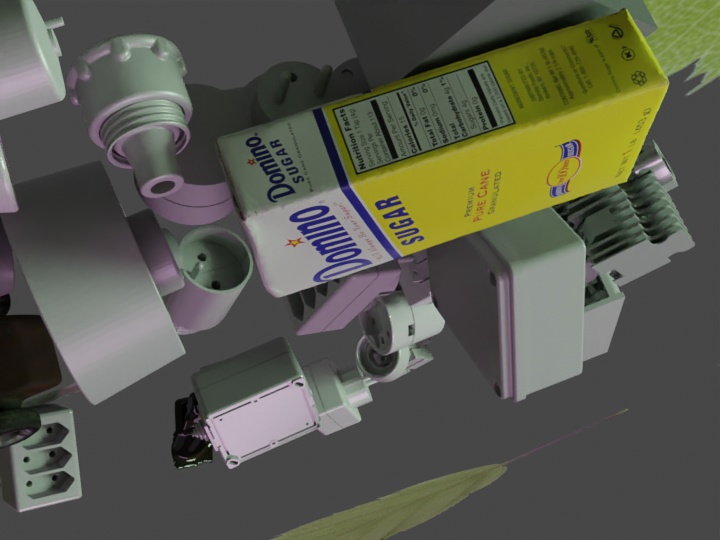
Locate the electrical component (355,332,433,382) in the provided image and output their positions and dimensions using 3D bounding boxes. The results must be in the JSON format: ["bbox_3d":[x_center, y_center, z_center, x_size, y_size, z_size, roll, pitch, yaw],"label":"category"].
[{"bbox_3d":[0.026,0.069,0.908,0.066,0.048,0.055,-30,166,22],"label":"electrical component"}]

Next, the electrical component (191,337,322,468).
[{"bbox_3d":[-0.088,0.102,0.834,0.096,0.061,0.061,-23,130,-7],"label":"electrical component"}]

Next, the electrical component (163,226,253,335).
[{"bbox_3d":[-0.096,0.012,0.637,0.043,0.043,0.081,-10,157,-29],"label":"electrical component"}]

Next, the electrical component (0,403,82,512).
[{"bbox_3d":[-0.241,0.133,0.786,0.047,0.065,0.077,-8,-175,-33],"label":"electrical component"}]

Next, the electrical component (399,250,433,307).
[{"bbox_3d":[0.061,-0.003,0.751,0.055,0.048,0.066,-30,166,36],"label":"electrical component"}]

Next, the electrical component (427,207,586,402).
[{"bbox_3d":[0.086,0.003,0.652,0.056,0.108,0.108,-19,131,-12],"label":"electrical component"}]

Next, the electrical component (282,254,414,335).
[{"bbox_3d":[0.000,0.000,0.696,0.076,0.047,0.083,-7,156,-34],"label":"electrical component"}]

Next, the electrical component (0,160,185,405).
[{"bbox_3d":[-0.117,0.001,0.500,0.060,0.108,0.108,-24,161,-10],"label":"electrical component"}]

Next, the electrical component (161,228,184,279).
[{"bbox_3d":[-0.124,-0.001,0.583,0.046,0.040,0.040,-17,161,-30],"label":"electrical component"}]

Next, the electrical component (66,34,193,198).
[{"bbox_3d":[-0.088,-0.059,0.430,0.048,0.062,0.048,-19,161,-7],"label":"electrical component"}]

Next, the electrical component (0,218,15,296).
[{"bbox_3d":[-0.207,0.004,0.503,0.077,0.044,0.079,-11,158,-26],"label":"electrical component"}]

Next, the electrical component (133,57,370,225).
[{"bbox_3d":[-0.031,-0.067,0.481,0.138,0.052,0.073,-13,159,-21],"label":"electrical component"}]

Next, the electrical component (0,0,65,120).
[{"bbox_3d":[-0.142,-0.070,0.381,0.078,0.040,0.040,-19,160,-6],"label":"electrical component"}]

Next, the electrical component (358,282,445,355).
[{"bbox_3d":[0.031,0.030,0.797,0.047,0.055,0.055,-17,160,-23],"label":"electrical component"}]

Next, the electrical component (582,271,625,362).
[{"bbox_3d":[0.165,0.043,0.955,0.105,0.060,0.186,-22,160,1],"label":"electrical component"}]

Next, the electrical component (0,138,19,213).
[{"bbox_3d":[-0.170,-0.039,0.429,0.055,0.045,0.045,-15,159,-15],"label":"electrical component"}]

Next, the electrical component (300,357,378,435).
[{"bbox_3d":[-0.013,0.107,0.961,0.076,0.047,0.083,-22,160,2],"label":"electrical component"}]
